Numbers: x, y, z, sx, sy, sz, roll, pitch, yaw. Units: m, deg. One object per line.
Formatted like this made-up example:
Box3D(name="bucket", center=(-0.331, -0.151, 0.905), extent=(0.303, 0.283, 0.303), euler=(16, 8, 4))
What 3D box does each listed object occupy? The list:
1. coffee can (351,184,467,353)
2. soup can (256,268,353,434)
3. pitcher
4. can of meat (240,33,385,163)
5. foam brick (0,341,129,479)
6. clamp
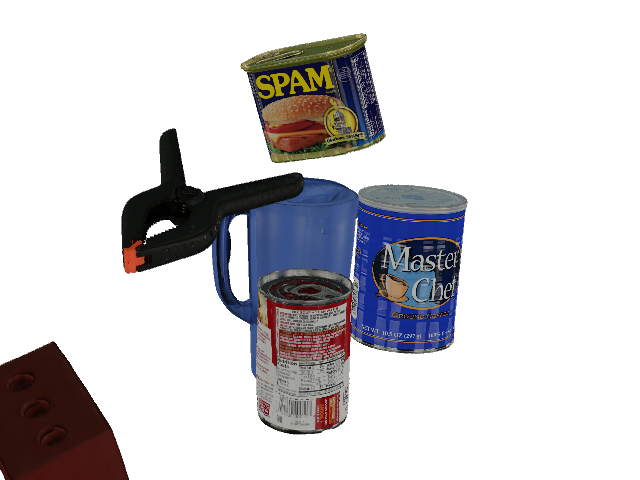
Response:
Box3D(name="coffee can", center=(0.083, 0.025, 1.019), extent=(0.103, 0.140, 0.103), euler=(3, 14, -1))
Box3D(name="soup can", center=(-0.012, 0.079, 0.763), extent=(0.068, 0.102, 0.068), euler=(1, 18, -1))
Box3D(name="pitcher", center=(-0.036, 0.052, 1.268), extent=(0.149, 0.243, 0.144), euler=(10, 18, 23))
Box3D(name="can of meat", center=(-0.004, -0.113, 0.856), extent=(0.102, 0.084, 0.057), euler=(-4, 21, 29))
Box3D(name="foam brick", center=(-0.138, 0.101, 0.538), extent=(0.053, 0.051, 0.078), euler=(-25, 42, -23))
Box3D(name="clamp", center=(-0.136, -0.040, 1.041), extent=(0.165, 0.036, 0.209), euler=(24, 42, 22))
